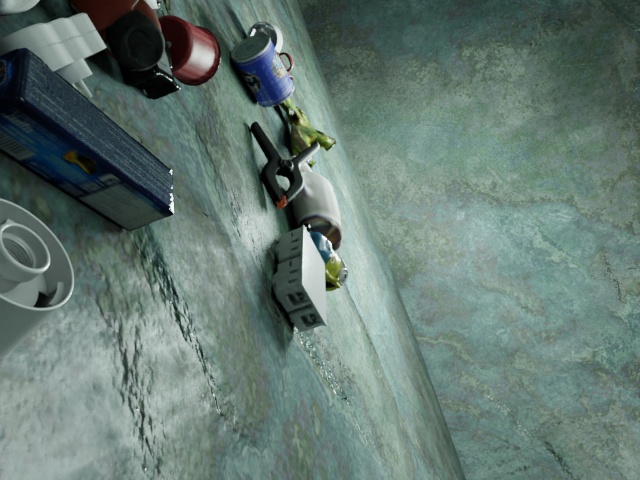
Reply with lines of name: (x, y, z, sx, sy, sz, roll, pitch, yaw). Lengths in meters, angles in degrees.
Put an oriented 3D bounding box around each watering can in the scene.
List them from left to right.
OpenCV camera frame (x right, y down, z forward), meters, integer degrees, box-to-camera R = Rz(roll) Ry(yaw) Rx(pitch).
watering can: (0.004, -0.064, 1.275, 0.341, 0.103, 0.229, 50, 24, -55)

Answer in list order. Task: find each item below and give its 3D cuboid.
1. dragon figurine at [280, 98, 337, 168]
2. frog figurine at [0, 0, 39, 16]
dragon figurine: (-0.071, -0.324, 1.472, 0.242, 0.121, 0.414, 51, 12, -3)
frog figurine: (-0.244, -0.260, 0.414, 0.141, 0.159, 0.120, -95, 163, -51)
